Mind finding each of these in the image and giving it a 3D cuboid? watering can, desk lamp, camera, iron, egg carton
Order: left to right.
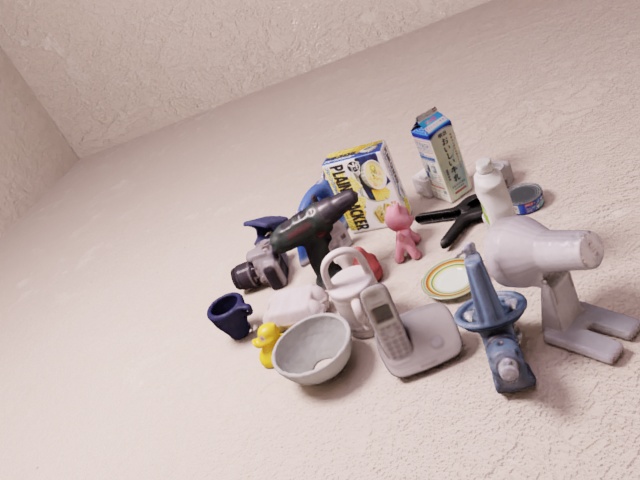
[{"bbox_3d":[-0.159,0.063,1.470,0.136,0.101,0.143,-20,30,11],"label":"camera"},{"bbox_3d":[-0.052,0.156,1.269,0.150,0.069,0.107,-16,31,18],"label":"egg carton"},{"bbox_3d":[-0.014,-0.064,1.516,0.118,0.142,0.259,-3,37,35],"label":"iron"},{"bbox_3d":[0.063,0.092,1.152,0.101,0.194,0.172,-33,30,-12],"label":"watering can"},{"bbox_3d":[0.385,0.064,0.922,0.118,0.214,0.202,-41,32,-24],"label":"desk lamp"}]

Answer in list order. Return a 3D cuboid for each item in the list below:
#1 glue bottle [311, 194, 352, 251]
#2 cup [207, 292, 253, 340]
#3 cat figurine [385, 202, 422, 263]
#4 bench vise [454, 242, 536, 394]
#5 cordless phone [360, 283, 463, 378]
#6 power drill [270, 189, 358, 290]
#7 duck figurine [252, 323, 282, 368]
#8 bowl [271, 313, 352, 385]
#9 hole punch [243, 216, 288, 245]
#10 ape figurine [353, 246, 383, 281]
[{"bbox_3d":[0.017,-0.042,1.423,0.078,0.173,0.037,-35,31,-15],"label":"glue bottle"},{"bbox_3d":[-0.188,0.181,1.312,0.117,0.095,0.092,-7,35,31],"label":"cup"},{"bbox_3d":[0.186,-0.028,1.325,0.067,0.118,0.128,-17,31,16],"label":"cat figurine"},{"bbox_3d":[0.284,0.118,0.909,0.121,0.220,0.207,-27,29,-1],"label":"bench vise"},{"bbox_3d":[0.157,0.142,1.007,0.147,0.185,0.094,-25,30,3],"label":"cordless phone"},{"bbox_3d":[0.012,0.005,1.317,0.229,0.209,0.075,-20,30,11],"label":"power drill"},{"bbox_3d":[-0.093,0.209,1.200,0.104,0.086,0.077,-27,29,-2],"label":"duck figurine"},{"bbox_3d":[-0.005,0.225,1.116,0.167,0.075,0.167,-20,30,12],"label":"bowl"},{"bbox_3d":[-0.149,-0.041,1.638,0.108,0.091,0.101,4,41,42],"label":"hole punch"},{"bbox_3d":[0.098,0.052,1.293,0.078,0.092,0.076,-37,31,-18],"label":"ape figurine"}]
